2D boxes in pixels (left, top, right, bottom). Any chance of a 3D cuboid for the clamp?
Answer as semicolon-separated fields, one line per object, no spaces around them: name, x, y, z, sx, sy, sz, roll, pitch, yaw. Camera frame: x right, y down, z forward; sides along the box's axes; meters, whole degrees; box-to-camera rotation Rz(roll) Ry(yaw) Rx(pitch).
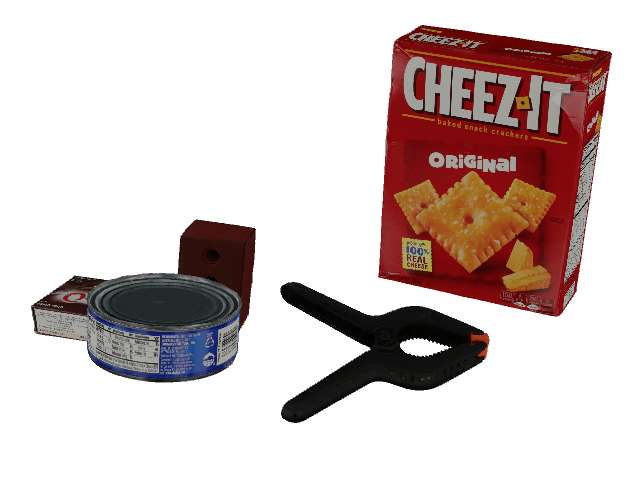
clamp;0.057;0.112;1.030;0.210;0.164;0.036;4;-43;3

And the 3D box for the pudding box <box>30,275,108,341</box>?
pudding box;-0.243;0.076;1.166;0.114;0.039;0.090;4;20;19

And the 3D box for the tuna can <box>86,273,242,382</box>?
tuna can;-0.088;0.048;0.598;0.086;0.034;0.086;4;17;-1

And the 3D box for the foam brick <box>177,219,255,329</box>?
foam brick;-0.083;0.029;0.854;0.053;0.078;0.051;6;14;6

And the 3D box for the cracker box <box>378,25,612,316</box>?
cracker box;0.138;-0.057;0.882;0.164;0.214;0.072;13;27;23
